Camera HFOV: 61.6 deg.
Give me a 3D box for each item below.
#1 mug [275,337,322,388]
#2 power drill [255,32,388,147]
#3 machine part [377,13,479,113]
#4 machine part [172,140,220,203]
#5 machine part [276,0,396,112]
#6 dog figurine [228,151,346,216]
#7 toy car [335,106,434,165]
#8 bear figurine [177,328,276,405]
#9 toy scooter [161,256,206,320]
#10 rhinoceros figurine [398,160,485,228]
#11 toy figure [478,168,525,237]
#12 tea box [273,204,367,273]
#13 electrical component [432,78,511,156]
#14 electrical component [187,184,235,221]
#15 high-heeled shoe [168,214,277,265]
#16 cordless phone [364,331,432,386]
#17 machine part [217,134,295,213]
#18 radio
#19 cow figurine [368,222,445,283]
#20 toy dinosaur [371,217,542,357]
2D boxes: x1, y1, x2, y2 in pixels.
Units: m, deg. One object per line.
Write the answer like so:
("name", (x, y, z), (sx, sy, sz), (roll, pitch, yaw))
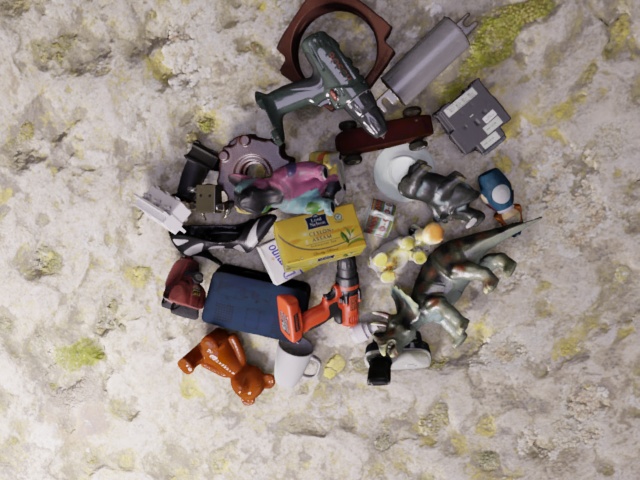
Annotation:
("mug", (-0.055, 0.286, 1.235), (0.110, 0.081, 0.107), (18, 115, 0))
("power drill", (-0.007, -0.257, 1.022), (0.207, 0.086, 0.232), (-26, 96, 16))
("machine part", (0.206, -0.350, 1.058), (0.243, 0.079, 0.079), (-41, 94, 13))
("machine part", (-0.275, -0.144, 1.192), (0.084, 0.039, 0.138), (30, 103, -3))
("machine part", (0.032, -0.377, 1.075), (0.201, 0.087, 0.201), (36, 103, -1))
("dog figurine", (-0.071, -0.109, 1.086), (0.219, 0.191, 0.108), (-2, 116, 18))
("toy car", (0.131, -0.215, 1.112), (0.202, 0.053, 0.089), (-11, 80, 9))
("bear figurine", (-0.207, 0.301, 1.232), (0.120, 0.132, 0.196), (-39, 88, 17))
("toy scooter", (-0.299, 0.099, 1.199), (0.075, 0.184, 0.135), (23, 81, -31))
("rhinoceros figurine", (0.254, -0.089, 1.098), (0.190, 0.073, 0.112), (24, 104, -7))
("toy figure", (0.377, -0.071, 1.106), (0.064, 0.058, 0.154), (-24, 100, 34))
("tea box", (-0.002, -0.003, 1.093), (0.170, 0.068, 0.098), (-16, 75, -10))
("electrical component", (0.310, -0.237, 1.079), (0.115, 0.058, 0.134), (-37, 95, 15))
("electrical component", (-0.236, -0.081, 1.155), (0.102, 0.045, 0.078), (-4, 89, 27))
("high-heeled shoe", (-0.215, -0.027, 1.169), (0.145, 0.086, 0.249), (40, 125, -22))
("cordless phone", (0.165, 0.262, 1.140), (0.147, 0.184, 0.088), (-3, 97, 9))
("machine part", (-0.139, -0.142, 1.164), (0.179, 0.056, 0.179), (2, 103, 7))
("radio", (-0.139, 0.140, 1.209), (0.230, 0.073, 0.131), (12, 103, 0))
("cow figurine", (0.181, 0.018, 1.141), (0.167, 0.098, 0.068), (-31, 101, -3))
("toy dinosaur", (0.268, 0.081, 1.122), (0.192, 0.131, 0.404), (36, 91, 24))
